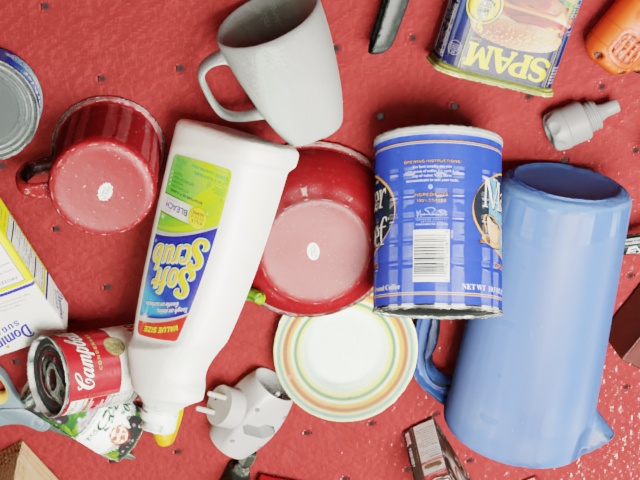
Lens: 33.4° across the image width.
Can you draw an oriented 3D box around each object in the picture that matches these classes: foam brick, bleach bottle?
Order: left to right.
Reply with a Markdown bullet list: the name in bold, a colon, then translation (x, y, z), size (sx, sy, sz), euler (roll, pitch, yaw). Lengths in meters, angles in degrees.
- **bleach bottle**: translation (-0.096, 0.037, 0.848), size (0.067, 0.103, 0.251), euler (3, 104, -52)
- **foam brick**: translation (0.308, 0.077, 0.974), size (0.051, 0.053, 0.078), euler (26, 112, -19)

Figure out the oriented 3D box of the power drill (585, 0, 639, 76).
- **power drill**: translation (0.331, -0.175, 0.846), size (0.187, 0.057, 0.185), euler (32, 113, -18)

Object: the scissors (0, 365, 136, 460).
- **scissors**: translation (-0.275, 0.172, 0.979), size (0.096, 0.016, 0.201), euler (-41, 114, 15)

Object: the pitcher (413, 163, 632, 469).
- **pitcher**: translation (0.179, 0.060, 0.918), size (0.149, 0.145, 0.243), euler (-2, 114, -19)

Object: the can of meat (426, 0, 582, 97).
- **can of meat**: translation (0.144, -0.166, 0.829), size (0.102, 0.057, 0.084), euler (11, 113, -12)

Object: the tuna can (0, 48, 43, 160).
- **tuna can**: translation (-0.259, -0.106, 0.827), size (0.086, 0.034, 0.086), euler (-2, 117, -5)

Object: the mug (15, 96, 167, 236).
- **mug**: translation (-0.180, -0.054, 0.835), size (0.117, 0.081, 0.093), euler (-6, 118, -4)

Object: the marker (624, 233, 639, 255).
- **marker**: translation (0.280, 0.003, 0.922), size (0.121, 0.020, 0.020), euler (-8, 122, 31)

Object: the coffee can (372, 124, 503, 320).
- **coffee can**: translation (0.093, -0.011, 0.842), size (0.102, 0.103, 0.140), euler (2, 81, -8)

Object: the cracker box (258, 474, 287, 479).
- **cracker box**: translation (0.018, 0.333, 1.063), size (0.213, 0.072, 0.164), euler (15, 115, -14)

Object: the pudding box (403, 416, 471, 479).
- **pudding box**: translation (0.123, 0.239, 1.016), size (0.039, 0.090, 0.113), euler (-29, 116, 9)

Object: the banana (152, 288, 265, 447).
- **banana**: translation (-0.116, 0.095, 0.931), size (0.037, 0.070, 0.198), euler (1, 133, -41)

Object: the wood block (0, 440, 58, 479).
- **wood block**: translation (-0.260, 0.302, 1.007), size (0.091, 0.090, 0.206), euler (-29, 116, 8)

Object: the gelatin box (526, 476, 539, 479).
- **gelatin box**: translation (0.194, 0.288, 1.082), size (0.089, 0.030, 0.073), euler (-23, 118, 6)

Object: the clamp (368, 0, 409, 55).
- **clamp**: translation (0.054, -0.235, 0.794), size (0.120, 0.039, 0.171), euler (33, 106, -26)

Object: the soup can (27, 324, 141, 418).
- **soup can**: translation (-0.186, 0.108, 0.903), size (0.102, 0.069, 0.068), euler (-5, 123, -41)

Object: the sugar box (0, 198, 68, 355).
- **sugar box**: translation (-0.283, 0.019, 0.866), size (0.093, 0.048, 0.176), euler (-17, 132, 3)

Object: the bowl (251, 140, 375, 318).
- **bowl**: translation (-0.006, 0.001, 0.889), size (0.162, 0.055, 0.162), euler (-2, 110, -5)
